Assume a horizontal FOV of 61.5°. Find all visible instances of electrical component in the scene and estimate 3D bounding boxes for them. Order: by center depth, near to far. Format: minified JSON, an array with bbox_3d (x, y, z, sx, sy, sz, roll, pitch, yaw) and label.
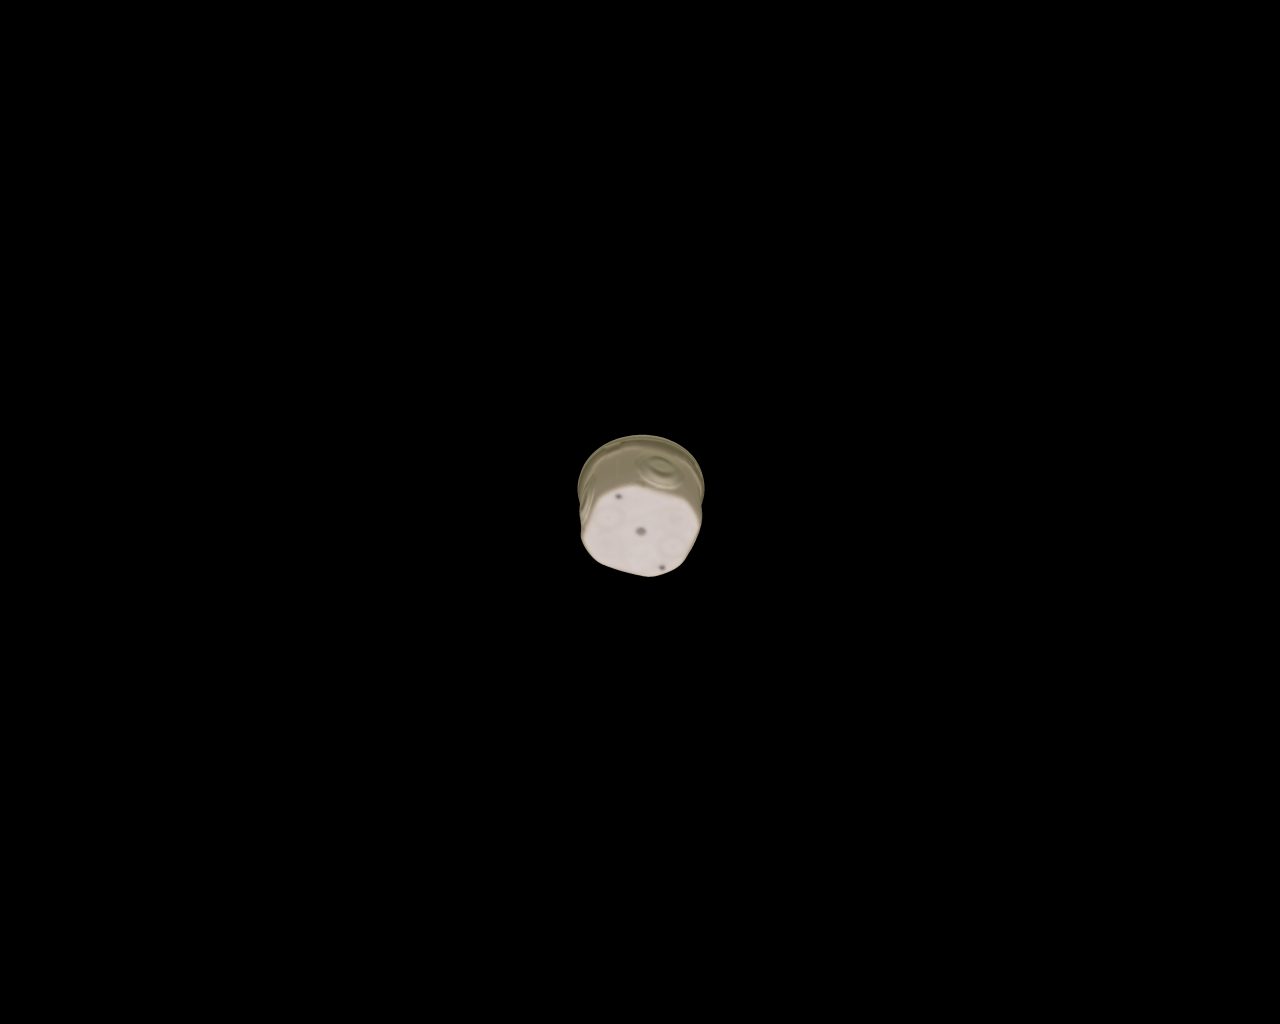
[{"bbox_3d":[0.001,-0.003,0.650,0.080,0.080,0.051,0,37,0],"label":"electrical component"}]
